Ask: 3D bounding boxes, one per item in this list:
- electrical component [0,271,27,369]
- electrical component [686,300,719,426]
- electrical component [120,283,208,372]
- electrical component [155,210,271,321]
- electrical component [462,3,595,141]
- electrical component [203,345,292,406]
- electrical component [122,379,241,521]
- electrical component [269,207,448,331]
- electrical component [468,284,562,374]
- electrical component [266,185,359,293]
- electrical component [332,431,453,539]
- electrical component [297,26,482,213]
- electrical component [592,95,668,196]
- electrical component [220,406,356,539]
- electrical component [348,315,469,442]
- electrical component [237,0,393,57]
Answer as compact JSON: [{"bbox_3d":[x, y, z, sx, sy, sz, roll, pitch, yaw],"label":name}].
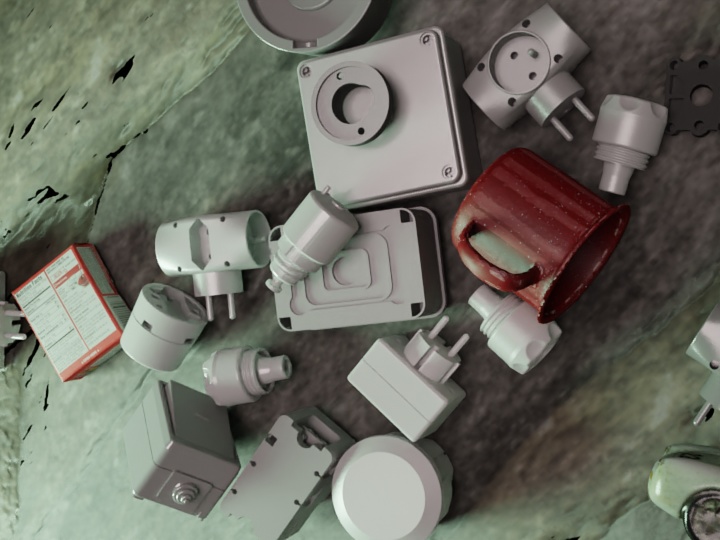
[{"bbox_3d":[-0.307,0.043,0.887,0.076,0.047,0.083,3,93,20],"label":"electrical component"},{"bbox_3d":[0.239,0.070,0.671,0.077,0.044,0.079,33,103,18],"label":"electrical component"},{"bbox_3d":[-0.151,0.045,0.821,0.055,0.055,0.047,36,108,17],"label":"electrical component"},{"bbox_3d":[-0.108,-0.002,0.808,0.077,0.043,0.079,-6,90,22],"label":"electrical component"},{"bbox_3d":[0.122,-0.121,0.713,0.077,0.044,0.079,-43,76,17],"label":"electrical component"},{"bbox_3d":[-0.082,0.077,0.800,0.062,0.043,0.043,-12,87,20],"label":"electrical component"},{"bbox_3d":[-0.128,0.132,0.786,0.061,0.062,0.096,-54,30,14],"label":"electrical component"},{"bbox_3d":[0.000,0.000,0.757,0.113,0.057,0.078,-7,89,22],"label":"electrical component"},{"bbox_3d":[0.101,0.036,0.726,0.062,0.043,0.043,43,106,16],"label":"electrical component"},{"bbox_3d":[-0.035,-0.017,0.717,0.040,0.040,0.078,44,106,15],"label":"electrical component"},{"bbox_3d":[0.025,0.153,0.754,0.080,0.051,0.080,1,92,22],"label":"electrical component"},{"bbox_3d":[0.021,-0.101,0.747,0.109,0.056,0.108,-10,87,22],"label":"electrical component"},{"bbox_3d":[0.171,-0.080,0.695,0.043,0.043,0.062,17,98,21],"label":"electrical component"},{"bbox_3d":[-0.050,0.149,0.782,0.050,0.056,0.089,38,104,17],"label":"electrical component"},{"bbox_3d":[0.044,0.067,0.747,0.066,0.047,0.076,43,105,16],"label":"electrical component"},{"bbox_3d":[-0.027,-0.203,0.761,0.108,0.060,0.108,0,91,21],"label":"electrical component"}]
